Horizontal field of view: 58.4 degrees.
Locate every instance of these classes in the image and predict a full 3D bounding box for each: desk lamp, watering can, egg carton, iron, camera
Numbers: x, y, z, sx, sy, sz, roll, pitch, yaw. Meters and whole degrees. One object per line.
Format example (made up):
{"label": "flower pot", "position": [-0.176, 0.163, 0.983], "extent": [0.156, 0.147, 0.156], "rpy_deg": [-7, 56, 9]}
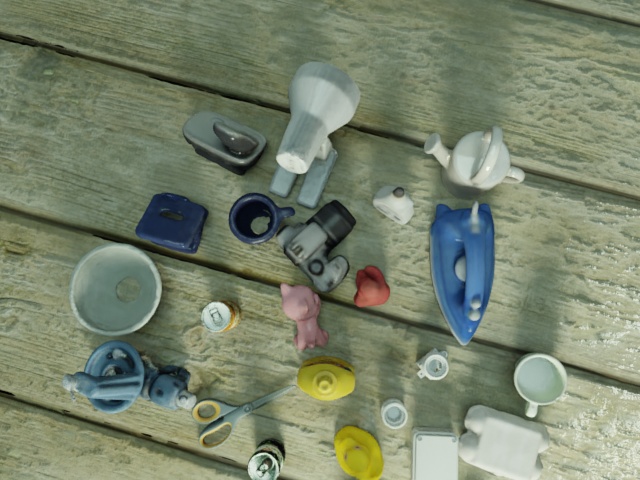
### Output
{"label": "desk lamp", "position": [-0.016, -0.176, 0.994], "extent": [0.118, 0.213, 0.203], "rpy_deg": [21, 85, 4]}
{"label": "watering can", "position": [0.267, -0.136, 0.990], "extent": [0.173, 0.194, 0.101], "rpy_deg": [-3, 84, 2]}
{"label": "egg carton", "position": [0.318, 0.355, 0.998], "extent": [0.150, 0.069, 0.107], "rpy_deg": [16, 85, 4]}
{"label": "iron", "position": [0.260, 0.057, 0.996], "extent": [0.118, 0.141, 0.258], "rpy_deg": [-1, 84, 2]}
{"label": "camera", "position": [0.009, 0.004, 1.030], "extent": [0.137, 0.101, 0.143], "rpy_deg": [-43, 84, -3]}

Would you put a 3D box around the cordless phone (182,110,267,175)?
{"label": "cordless phone", "position": [-0.178, -0.192, 1.016], "extent": [0.147, 0.185, 0.094], "rpy_deg": [23, 85, 5]}

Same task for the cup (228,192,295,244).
{"label": "cup", "position": [-0.100, -0.037, 1.042], "extent": [0.117, 0.095, 0.092], "rpy_deg": [-13, 83, 1]}

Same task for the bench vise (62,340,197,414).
{"label": "bench vise", "position": [-0.316, 0.230, 0.957], "extent": [0.207, 0.220, 0.121], "rpy_deg": [-1, 84, 2]}

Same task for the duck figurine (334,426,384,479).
{"label": "duck figurine", "position": [0.068, 0.380, 0.995], "extent": [0.077, 0.086, 0.104], "rpy_deg": [-39, 84, -2]}

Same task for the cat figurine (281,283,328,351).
{"label": "cat figurine", "position": [-0.029, 0.133, 1.009], "extent": [0.067, 0.118, 0.128], "rpy_deg": [-14, 83, 1]}

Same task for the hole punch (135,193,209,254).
{"label": "hole punch", "position": [-0.271, -0.035, 1.049], "extent": [0.108, 0.091, 0.101], "rpy_deg": [15, 85, 4]}

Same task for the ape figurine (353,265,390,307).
{"label": "ape figurine", "position": [0.090, 0.087, 1.023], "extent": [0.076, 0.092, 0.078], "rpy_deg": [39, 87, 6]}

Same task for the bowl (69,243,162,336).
{"label": "bowl", "position": [-0.362, 0.091, 1.047], "extent": [0.167, 0.075, 0.167], "rpy_deg": [0, 84, 2]}

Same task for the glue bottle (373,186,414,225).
{"label": "glue bottle", "position": [0.132, -0.069, 0.998], "extent": [0.078, 0.173, 0.037], "rpy_deg": [36, 86, 6]}
